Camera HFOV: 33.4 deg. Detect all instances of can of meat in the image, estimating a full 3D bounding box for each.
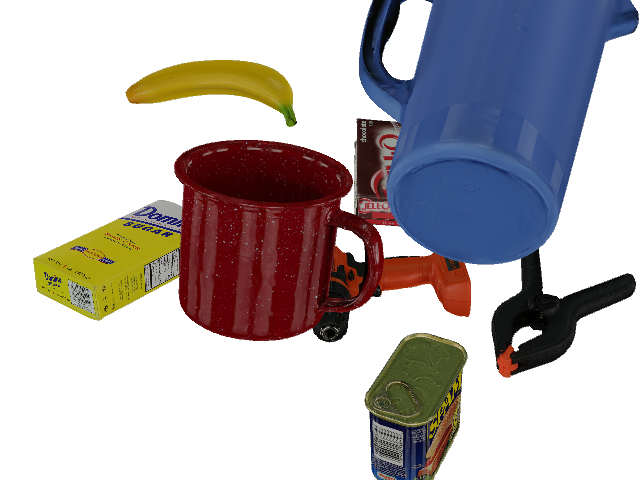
[{"bbox_3d":[0.078,0.140,0.863,0.057,0.084,0.102,15,40,23],"label":"can of meat"}]

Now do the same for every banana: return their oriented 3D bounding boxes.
[{"bbox_3d":[-0.110,-0.165,1.139,0.198,0.037,0.069,9,46,18],"label":"banana"}]

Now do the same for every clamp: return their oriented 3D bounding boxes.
[{"bbox_3d":[0.213,0.062,1.045,0.171,0.039,0.120,-36,44,-29],"label":"clamp"}]

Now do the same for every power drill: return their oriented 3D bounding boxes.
[{"bbox_3d":[0.076,0.056,1.230,0.187,0.057,0.184,-2,28,-1],"label":"power drill"}]

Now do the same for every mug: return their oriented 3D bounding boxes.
[{"bbox_3d":[-0.022,0.003,0.564,0.117,0.081,0.093,15,26,17],"label":"mug"}]

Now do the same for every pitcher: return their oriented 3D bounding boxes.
[{"bbox_3d":[0.112,-0.107,0.729,0.149,0.242,0.145,-22,-55,41],"label":"pitcher"}]

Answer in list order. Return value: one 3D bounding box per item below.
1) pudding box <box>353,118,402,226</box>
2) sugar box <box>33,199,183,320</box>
[{"bbox_3d":[0.075,-0.060,0.955,0.090,0.039,0.113,5,41,-3],"label":"pudding box"},{"bbox_3d":[-0.192,0.015,1.084,0.093,0.048,0.175,21,37,32],"label":"sugar box"}]
